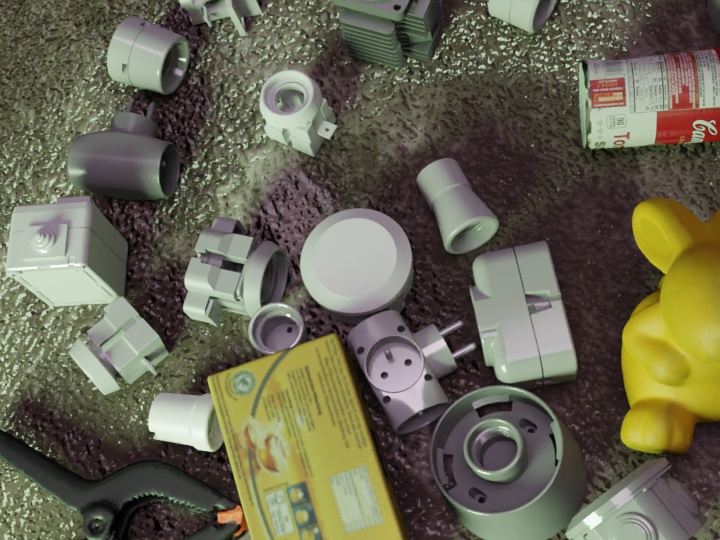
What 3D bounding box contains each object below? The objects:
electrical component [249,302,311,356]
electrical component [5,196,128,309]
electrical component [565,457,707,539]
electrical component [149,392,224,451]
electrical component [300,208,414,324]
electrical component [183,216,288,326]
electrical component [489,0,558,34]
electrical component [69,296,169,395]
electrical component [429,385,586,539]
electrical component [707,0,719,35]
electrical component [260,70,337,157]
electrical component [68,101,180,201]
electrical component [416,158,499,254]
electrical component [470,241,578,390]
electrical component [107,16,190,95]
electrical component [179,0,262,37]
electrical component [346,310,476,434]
[{"bbox_3d":[-0.056,0.049,0.776,0.040,0.046,0.040,-3,68,8],"label":"electrical component"},{"bbox_3d":[-0.219,-0.016,0.801,0.062,0.096,0.061,-4,68,8],"label":"electrical component"},{"bbox_3d":[0.174,0.159,0.678,0.080,0.080,0.051,-36,73,-6],"label":"electrical component"},{"bbox_3d":[-0.122,0.107,0.769,0.046,0.040,0.040,5,70,17],"label":"electrical component"},{"bbox_3d":[0.000,0.000,0.783,0.080,0.051,0.080,-3,68,8],"label":"electrical component"},{"bbox_3d":[-0.089,0.004,0.794,0.057,0.058,0.078,12,71,17],"label":"electrical component"},{"bbox_3d":[0.140,-0.260,0.862,0.074,0.052,0.138,29,76,19],"label":"electrical component"},{"bbox_3d":[-0.180,0.059,0.794,0.055,0.048,0.066,-40,68,-16],"label":"electrical component"},{"bbox_3d":[0.098,0.129,0.723,0.099,0.064,0.099,-10,58,17],"label":"electrical component"},{"bbox_3d":[0.343,-0.225,0.810,0.150,0.061,0.089,-15,67,3],"label":"electrical component"},{"bbox_3d":[-0.051,-0.124,0.838,0.066,0.055,0.048,25,75,18],"label":"electrical component"},{"bbox_3d":[-0.183,-0.099,0.857,0.077,0.043,0.079,6,70,12],"label":"electrical component"},{"bbox_3d":[0.069,-0.050,0.798,0.044,0.044,0.065,-26,62,-1],"label":"electrical component"},{"bbox_3d":[0.111,0.034,0.750,0.059,0.053,0.095,-12,67,4],"label":"electrical component"},{"bbox_3d":[-0.171,-0.174,0.879,0.047,0.055,0.055,21,73,13],"label":"electrical component"},{"bbox_3d":[-0.120,-0.238,0.902,0.064,0.042,0.081,-12,67,6],"label":"electrical component"},{"bbox_3d":[0.042,0.063,0.755,0.079,0.044,0.077,-28,67,-2],"label":"electrical component"}]
